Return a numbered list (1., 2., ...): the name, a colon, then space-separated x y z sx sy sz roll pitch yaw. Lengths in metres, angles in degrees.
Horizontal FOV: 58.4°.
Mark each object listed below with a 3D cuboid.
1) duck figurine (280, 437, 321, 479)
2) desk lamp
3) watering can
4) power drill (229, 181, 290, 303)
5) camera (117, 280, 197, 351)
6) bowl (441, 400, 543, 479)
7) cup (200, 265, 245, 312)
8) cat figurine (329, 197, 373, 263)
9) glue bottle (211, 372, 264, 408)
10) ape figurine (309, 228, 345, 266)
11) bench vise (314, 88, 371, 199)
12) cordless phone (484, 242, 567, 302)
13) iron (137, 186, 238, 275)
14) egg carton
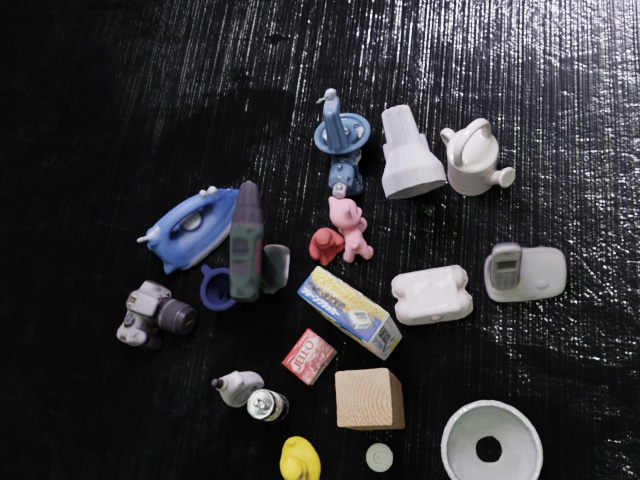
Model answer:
1. duck figurine: -0.045 0.421 1.066 0.077 0.086 0.104 -18 68 7
2. desk lamp: 0.175 -0.159 1.147 0.118 0.214 0.203 -15 68 9
3. watering can: 0.307 -0.167 1.128 0.172 0.194 0.101 22 78 20
4. power drill: -0.127 0.022 1.161 0.075 0.209 0.229 -1 71 14
5. camera: -0.345 0.169 1.222 0.136 0.101 0.143 16 76 19
6. bowl: 0.299 0.369 1.005 0.167 0.075 0.167 -4 70 13
7. cup: -0.202 0.106 1.212 0.092 0.095 0.117 -43 67 -3
8. cat figurine: 0.060 -0.029 1.182 0.067 0.118 0.127 -17 68 8
9. glue bottle: -0.167 0.281 1.099 0.078 0.173 0.037 -41 66 -2
10. ape figurine: 0.011 0.004 1.197 0.077 0.092 0.076 -8 69 11
11. bench vise: 0.052 -0.200 1.189 0.121 0.220 0.207 -18 68 8
12. cordless phone: 0.374 0.047 1.040 0.147 0.185 0.094 -9 69 11
13. iron: -0.278 -0.049 1.261 0.258 0.142 0.118 -41 66 -3
14. egg carton: 0.218 0.110 1.120 0.150 0.069 0.107 -11 69 10
